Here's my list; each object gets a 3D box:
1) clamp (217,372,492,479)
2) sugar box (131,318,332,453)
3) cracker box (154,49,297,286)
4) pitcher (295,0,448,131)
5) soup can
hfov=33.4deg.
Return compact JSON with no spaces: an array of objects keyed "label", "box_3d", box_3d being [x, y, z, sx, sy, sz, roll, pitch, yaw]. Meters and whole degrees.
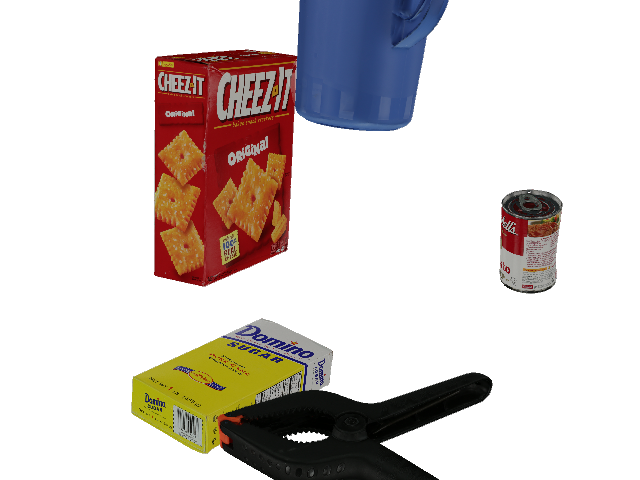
[{"label":"clamp","box_3d":[0.030,0.142,0.791,0.210,0.036,0.164,5,29,15]},{"label":"sugar box","box_3d":[-0.078,0.128,0.981,0.093,0.048,0.175,22,30,32]},{"label":"cracker box","box_3d":[-0.092,-0.078,1.066,0.072,0.214,0.163,11,17,27]},{"label":"pitcher","box_3d":[0.048,-0.221,0.933,0.145,0.243,0.149,8,15,7]},{"label":"soup can","box_3d":[0.242,0.001,1.233,0.068,0.102,0.068,-3,30,1]}]
